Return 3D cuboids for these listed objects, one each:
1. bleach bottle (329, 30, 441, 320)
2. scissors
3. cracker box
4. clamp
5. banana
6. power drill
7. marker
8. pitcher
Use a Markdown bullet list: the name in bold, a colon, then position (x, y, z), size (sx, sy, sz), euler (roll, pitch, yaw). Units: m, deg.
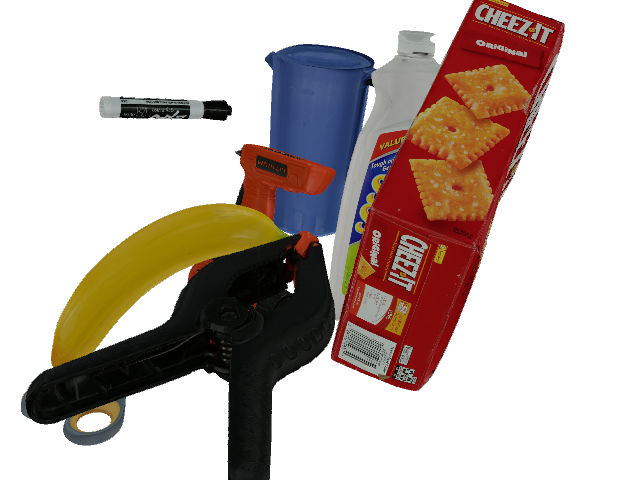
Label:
- **bleach bottle**: position (0.062, -0.053, 0.918), size (0.102, 0.251, 0.068), euler (7, 16, 8)
- **scissors**: position (-0.162, 0.131, 0.945), size (0.201, 0.016, 0.096), euler (-12, 35, -34)
- **cracker box**: position (0.085, -0.031, 0.701), size (0.072, 0.213, 0.164), euler (22, -38, 8)
- **clamp**: position (-0.038, 0.055, 0.503), size (0.120, 0.039, 0.171), euler (30, 48, 24)
- **banana**: position (-0.110, 0.024, 0.731), size (0.198, 0.069, 0.037), euler (-25, 9, 6)
- **power drill**: position (-0.048, 0.003, 1.126), size (0.185, 0.188, 0.057), euler (22, 8, 32)
- **marker**: position (-0.138, -0.119, 0.964), size (0.120, 0.020, 0.020), euler (-2, 1, -25)
- **pitcher**: position (0.002, -0.130, 1.413), size (0.144, 0.243, 0.149), euler (-2, 24, -20)
